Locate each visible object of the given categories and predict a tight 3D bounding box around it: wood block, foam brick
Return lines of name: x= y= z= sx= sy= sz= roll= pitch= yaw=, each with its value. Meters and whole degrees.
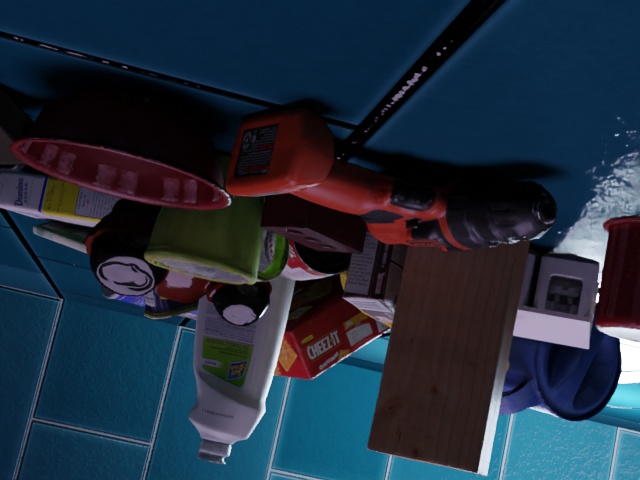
wood block: x=0.110 y=0.083 z=0.884 sx=0.090 sy=0.206 sz=0.090 roll=9 pitch=169 yaw=17
foam brick: x=-0.002 y=-0.024 z=0.873 sx=0.053 sy=0.051 sz=0.078 roll=4 pitch=167 yaw=41

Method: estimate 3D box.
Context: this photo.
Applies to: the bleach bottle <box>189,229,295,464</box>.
bleach bottle: x=-0.089 y=0.099 z=1.087 sx=0.103 sy=0.251 sz=0.068 roll=8 pitch=169 yaw=26

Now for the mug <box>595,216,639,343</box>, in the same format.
mug: x=0.252 y=0.036 z=0.807 sx=0.093 sy=0.081 sz=0.117 roll=12 pitch=170 yaw=2

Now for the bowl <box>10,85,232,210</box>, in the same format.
bowl: x=-0.137 y=-0.070 z=0.773 sx=0.162 sy=0.055 sz=0.162 roll=12 pitch=170 yaw=2

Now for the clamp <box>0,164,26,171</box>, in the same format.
clamp: x=-0.380 y=-0.087 z=1.031 sx=0.164 sy=0.036 sz=0.210 roll=17 pitch=169 yaw=-23

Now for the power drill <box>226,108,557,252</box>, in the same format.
power drill: x=0.044 y=-0.035 z=0.738 sx=0.187 sy=0.057 sz=0.185 roll=19 pitch=168 yaw=-31

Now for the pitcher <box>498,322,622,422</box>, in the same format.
pitcher: x=0.211 y=0.131 z=1.239 sx=0.149 sy=0.145 sz=0.243 roll=19 pitch=171 yaw=-31

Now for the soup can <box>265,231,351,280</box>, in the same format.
soup can: x=-0.006 y=0.001 z=0.976 sx=0.068 sy=0.068 sz=0.102 roll=15 pitch=170 yaw=-16

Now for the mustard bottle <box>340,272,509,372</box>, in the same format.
mustard bottle: x=0.106 y=0.079 z=1.024 sx=0.192 sy=0.058 sz=0.096 roll=33 pitch=169 yaw=44

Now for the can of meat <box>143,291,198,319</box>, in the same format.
can of meat: x=-0.154 y=0.035 z=1.204 sx=0.101 sy=0.084 sz=0.058 roll=-14 pitch=-169 yaw=-27

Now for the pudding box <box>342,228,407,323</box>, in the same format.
pudding box: x=0.061 y=0.021 z=0.939 sx=0.039 sy=0.090 sz=0.113 roll=7 pitch=168 yaw=20

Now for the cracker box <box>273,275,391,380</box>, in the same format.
cracker box: x=-0.023 y=0.097 z=1.302 sx=0.163 sy=0.072 sz=0.214 roll=-29 pitch=-164 yaw=-32

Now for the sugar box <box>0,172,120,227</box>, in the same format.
sugar box: x=-0.241 y=-0.037 z=1.112 sx=0.176 sy=0.048 sz=0.093 roll=11 pitch=175 yaw=23

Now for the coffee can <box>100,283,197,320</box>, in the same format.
coffee can: x=-0.179 y=0.037 z=1.283 sx=0.140 sy=0.103 sz=0.103 roll=18 pitch=169 yaw=-29
